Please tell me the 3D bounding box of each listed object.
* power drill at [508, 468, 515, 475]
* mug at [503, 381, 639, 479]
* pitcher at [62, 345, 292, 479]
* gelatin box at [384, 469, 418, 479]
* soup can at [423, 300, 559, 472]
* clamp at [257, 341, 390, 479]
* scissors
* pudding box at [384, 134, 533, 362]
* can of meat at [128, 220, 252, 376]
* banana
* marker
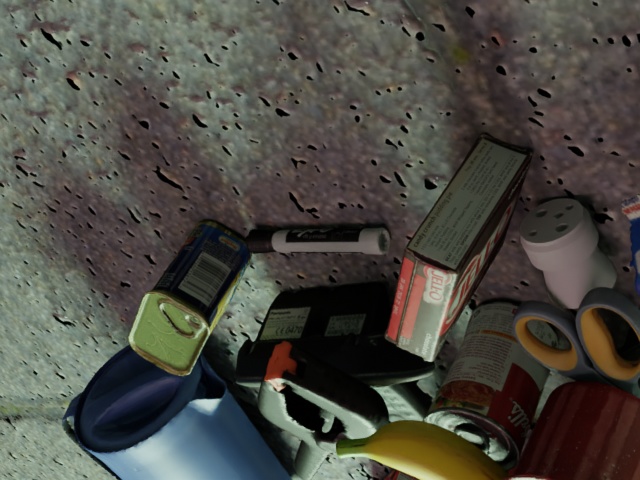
[{"bbox_3d":[0.160,0.283,0.927,0.185,0.057,0.187,-31,117,31],"label":"power drill"},{"bbox_3d":[0.172,0.151,0.675,0.093,0.081,0.117,10,141,32],"label":"mug"},{"bbox_3d":[-0.120,0.211,1.011,0.149,0.145,0.242,36,163,53],"label":"pitcher"},{"bbox_3d":[0.093,0.251,0.989,0.089,0.030,0.073,29,144,0],"label":"gelatin box"},{"bbox_3d":[0.119,0.100,0.738,0.068,0.102,0.068,19,142,15],"label":"soup can"},{"bbox_3d":[0.026,0.136,0.764,0.165,0.036,0.210,2,147,24],"label":"clamp"},{"bbox_3d":[0.182,0.102,0.694,0.096,0.016,0.201,9,138,31],"label":"scissors"},{"bbox_3d":[0.083,0.005,0.644,0.039,0.113,0.090,25,143,13],"label":"pudding box"},{"bbox_3d":[-0.100,0.045,0.839,0.057,0.083,0.102,30,143,0],"label":"can of meat"},{"bbox_3d":[0.105,0.177,0.714,0.197,0.037,0.070,40,136,-10],"label":"banana"},{"bbox_3d":[-0.005,0.001,0.778,0.121,0.020,0.020,0,134,34],"label":"marker"}]
